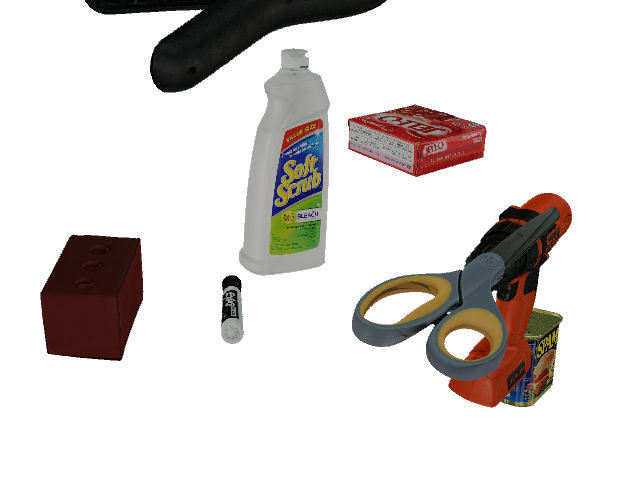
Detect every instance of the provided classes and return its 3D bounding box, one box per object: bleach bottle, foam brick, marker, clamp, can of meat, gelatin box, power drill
[{"bbox_3d":[-0.040,-0.091,1.217,0.102,0.251,0.068,-8,22,-26],"label":"bleach bottle"},{"bbox_3d":[-0.155,0.038,0.735,0.053,0.051,0.078,3,31,1],"label":"foam brick"},{"bbox_3d":[-0.080,0.060,0.964,0.020,0.020,0.121,0,19,-5],"label":"marker"},{"bbox_3d":[-0.024,-0.119,0.516,0.171,0.039,0.120,-17,44,-10],"label":"clamp"},{"bbox_3d":[0.227,0.129,1.188,0.058,0.084,0.101,11,16,29],"label":"can of meat"},{"bbox_3d":[0.077,-0.083,0.860,0.073,0.030,0.089,-16,27,-32],"label":"gelatin box"},{"bbox_3d":[0.173,0.060,1.003,0.057,0.188,0.184,25,31,25],"label":"power drill"}]

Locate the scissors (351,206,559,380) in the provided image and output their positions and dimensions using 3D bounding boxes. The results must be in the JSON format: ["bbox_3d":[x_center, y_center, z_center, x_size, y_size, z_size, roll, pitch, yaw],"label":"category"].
[{"bbox_3d":[0.110,0.030,0.645,0.201,0.016,0.096,-20,43,-33],"label":"scissors"}]
